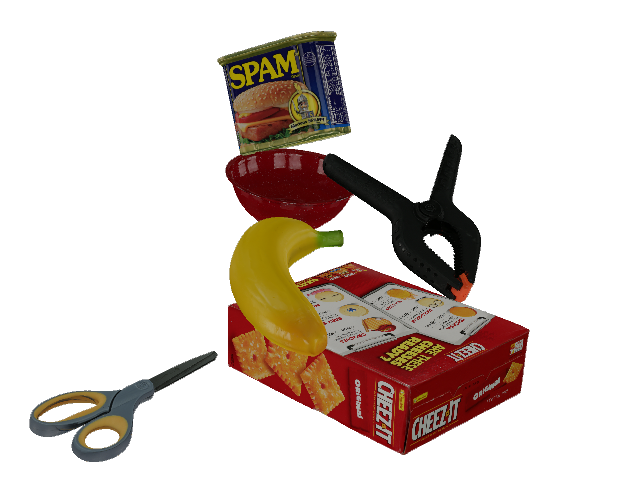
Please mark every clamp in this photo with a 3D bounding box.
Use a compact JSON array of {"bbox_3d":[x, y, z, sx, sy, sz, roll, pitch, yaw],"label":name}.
[{"bbox_3d":[0.099,-0.026,1.119,0.164,0.210,0.036,-5,-36,-15],"label":"clamp"}]

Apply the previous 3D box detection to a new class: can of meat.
[{"bbox_3d":[-0.029,-0.121,0.890,0.102,0.084,0.057,-9,3,32],"label":"can of meat"}]

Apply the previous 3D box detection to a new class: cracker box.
[{"bbox_3d":[0.047,0.096,0.940,0.163,0.072,0.214,-18,28,-42],"label":"cracker box"}]

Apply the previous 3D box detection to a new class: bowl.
[{"bbox_3d":[-0.035,-0.055,1.271,0.162,0.055,0.162,6,26,-3],"label":"bowl"}]

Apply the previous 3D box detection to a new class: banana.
[{"bbox_3d":[-0.024,0.020,0.675,0.069,0.037,0.197,-1,20,5],"label":"banana"}]

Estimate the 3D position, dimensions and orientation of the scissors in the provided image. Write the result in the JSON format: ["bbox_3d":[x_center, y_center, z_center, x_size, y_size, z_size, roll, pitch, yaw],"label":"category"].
[{"bbox_3d":[-0.156,0.147,0.951,0.201,0.016,0.096,-11,35,-34],"label":"scissors"}]
